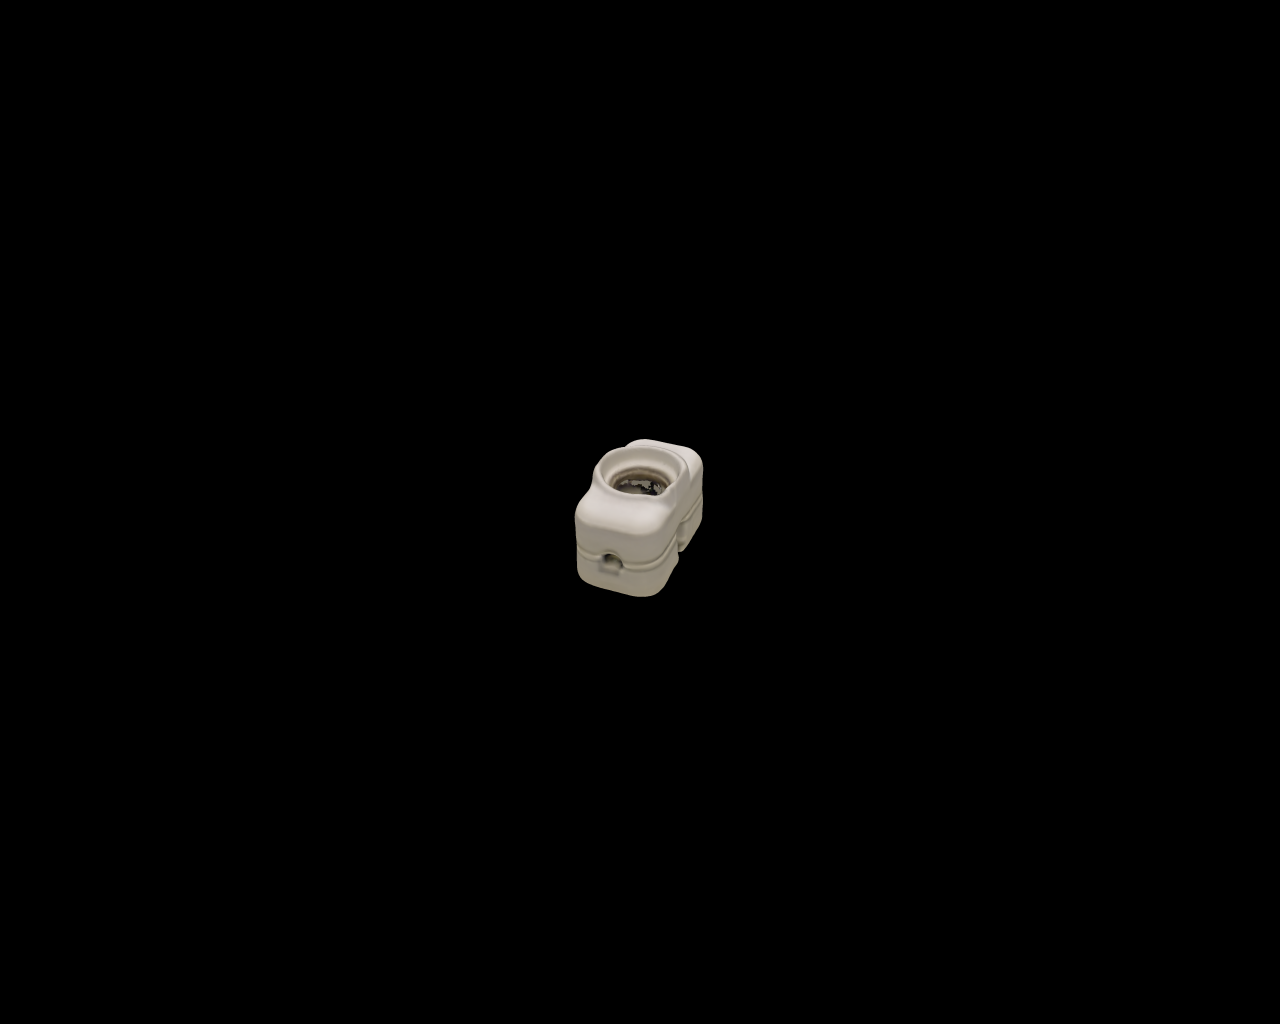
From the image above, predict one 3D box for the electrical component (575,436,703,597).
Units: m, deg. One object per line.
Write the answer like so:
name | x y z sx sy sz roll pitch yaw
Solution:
electrical component | 0.001 -0.003 0.650 0.054 0.059 0.095 13 38 18
